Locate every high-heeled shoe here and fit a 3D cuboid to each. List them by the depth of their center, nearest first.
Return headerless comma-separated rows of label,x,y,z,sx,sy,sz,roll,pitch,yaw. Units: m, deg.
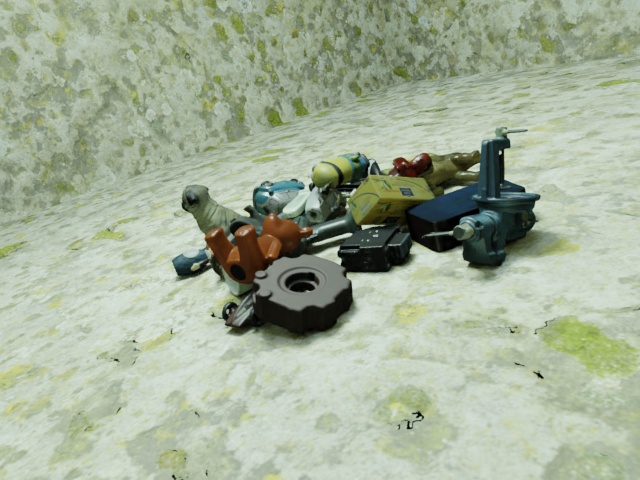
high-heeled shoe,0.101,-0.181,1.597,0.145,0.086,0.249,-21,17,-2

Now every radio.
radio,0.308,-0.056,1.120,0.230,0.073,0.131,-21,22,-10

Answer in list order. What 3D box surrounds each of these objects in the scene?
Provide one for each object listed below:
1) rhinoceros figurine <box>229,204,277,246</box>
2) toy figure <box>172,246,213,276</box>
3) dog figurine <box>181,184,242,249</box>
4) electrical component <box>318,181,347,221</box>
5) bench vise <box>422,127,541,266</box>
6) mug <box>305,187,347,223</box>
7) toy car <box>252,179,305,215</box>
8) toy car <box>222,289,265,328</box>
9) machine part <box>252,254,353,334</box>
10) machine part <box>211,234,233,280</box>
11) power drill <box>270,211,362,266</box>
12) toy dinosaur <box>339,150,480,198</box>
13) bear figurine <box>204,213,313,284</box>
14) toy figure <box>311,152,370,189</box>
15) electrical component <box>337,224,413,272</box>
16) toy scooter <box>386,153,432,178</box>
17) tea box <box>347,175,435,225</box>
rhinoceros figurine,-0.150,-0.018,1.232,0.073,0.112,0.190,-34,-3,24
toy figure,-0.281,0.044,1.315,0.154,0.057,0.064,-20,60,-15
dog figurine,-0.263,-0.072,1.408,0.121,0.190,0.172,-1,23,34
electrical component,0.028,-0.094,1.331,0.078,0.045,0.102,-44,47,27
bench vise,0.312,-0.081,0.971,0.223,0.240,0.129,-8,11,-27
mug,0.013,-0.088,1.427,0.110,0.080,0.107,8,37,19
toy car,-0.107,-0.109,1.544,0.162,0.109,0.103,-11,40,-22
toy car,-0.104,0.104,1.032,0.089,0.053,0.202,5,27,38
machine part,-0.030,0.089,0.948,0.179,0.056,0.179,0,30,0
machine part,-0.193,0.022,1.270,0.079,0.079,0.243,-9,20,16
power drill,-0.003,-0.004,1.217,0.207,0.085,0.232,-20,18,10
toy dinosaur,0.257,-0.162,1.404,0.471,0.105,0.199,-14,13,-17
bear figurine,-0.110,-0.004,1.060,0.120,0.131,0.196,-1,32,38
toy figure,0.057,-0.183,1.414,0.180,0.082,0.089,-17,19,-33
electrical component,0.117,0.016,1.092,0.134,0.058,0.115,-4,25,30
toy scooter,0.176,-0.139,1.248,0.184,0.075,0.135,-41,-11,19
tea box,0.157,-0.085,1.174,0.169,0.068,0.098,-4,-33,-35
